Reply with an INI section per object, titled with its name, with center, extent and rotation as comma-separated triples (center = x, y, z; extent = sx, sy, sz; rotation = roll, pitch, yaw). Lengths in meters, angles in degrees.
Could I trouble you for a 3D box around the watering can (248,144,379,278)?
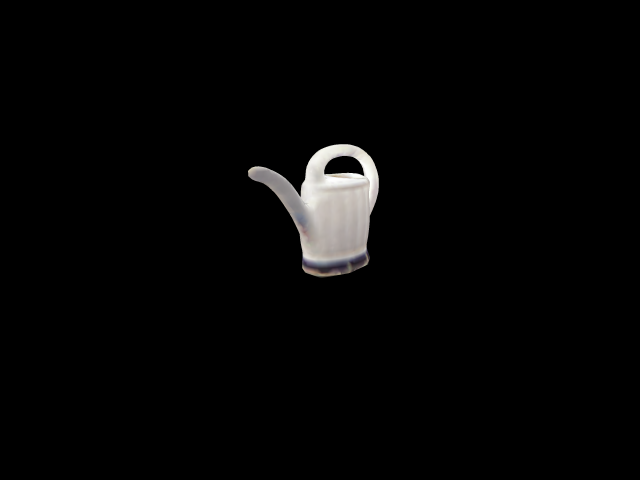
[watering can]
center = 0.003, -0.043, 0.850
extent = 0.104, 0.222, 0.350
rotation = 8, 16, 34
